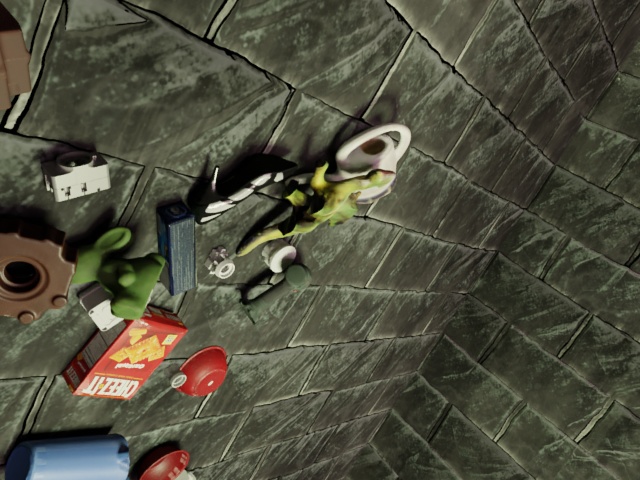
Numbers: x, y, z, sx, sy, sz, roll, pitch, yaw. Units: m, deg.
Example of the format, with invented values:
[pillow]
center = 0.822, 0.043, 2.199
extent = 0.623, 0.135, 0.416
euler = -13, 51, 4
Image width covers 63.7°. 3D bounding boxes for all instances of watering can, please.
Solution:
[watering can]
center = 0.083, -0.175, 1.319
extent = 0.349, 0.106, 0.219
euler = -29, -35, -6

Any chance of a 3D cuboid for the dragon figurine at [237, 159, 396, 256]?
[dragon figurine]
center = 0.004, -0.063, 1.260
extent = 0.405, 0.124, 0.241
euler = -35, -28, 25
